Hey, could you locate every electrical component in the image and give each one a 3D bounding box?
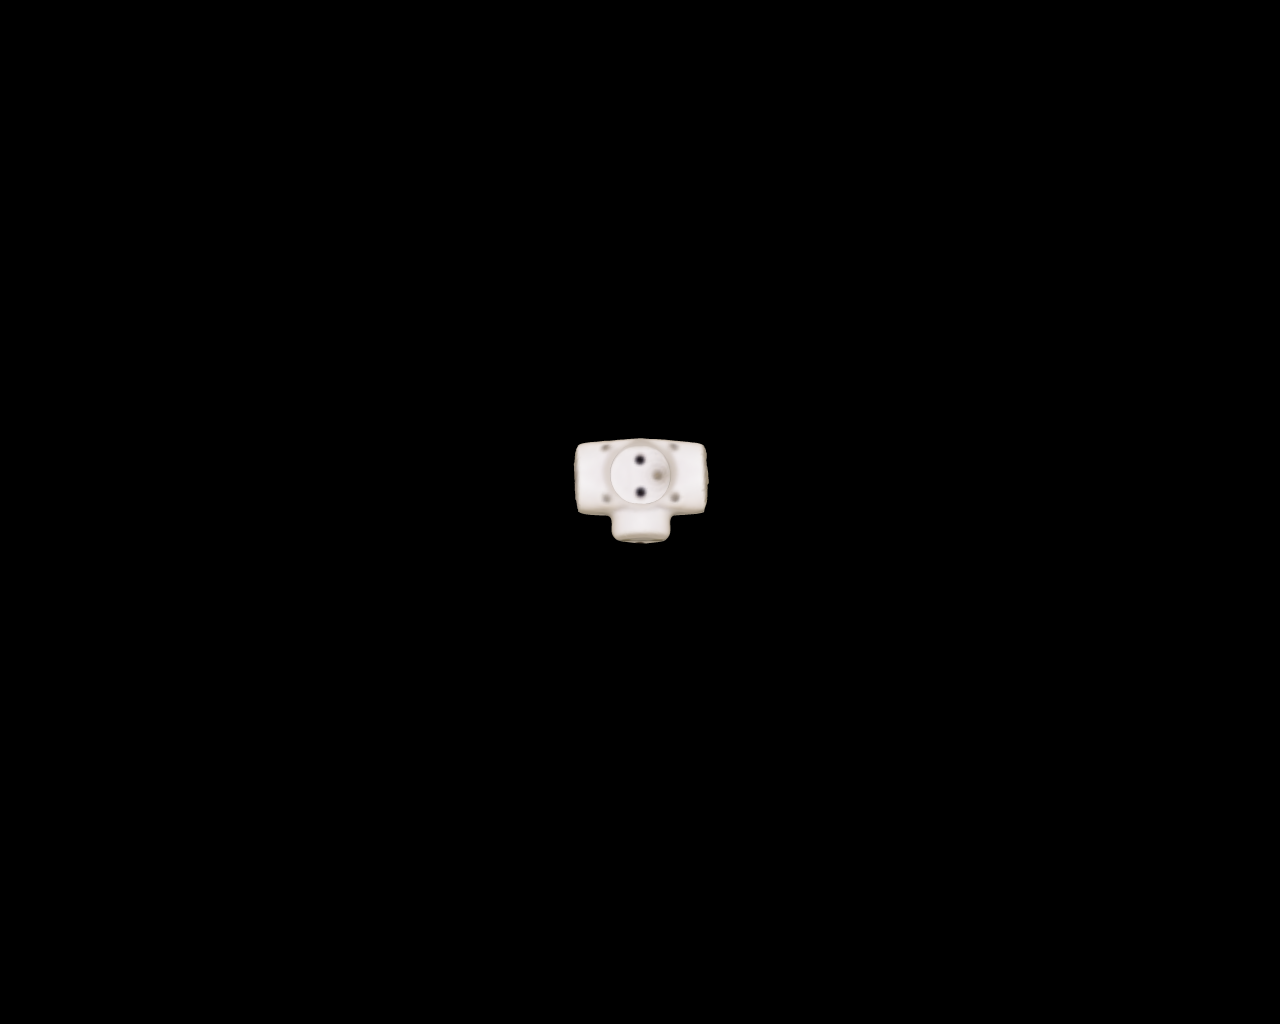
[{"bbox_3d":[0.001,-0.003,0.650,0.077,0.079,0.044,0,-9,0],"label":"electrical component"}]
